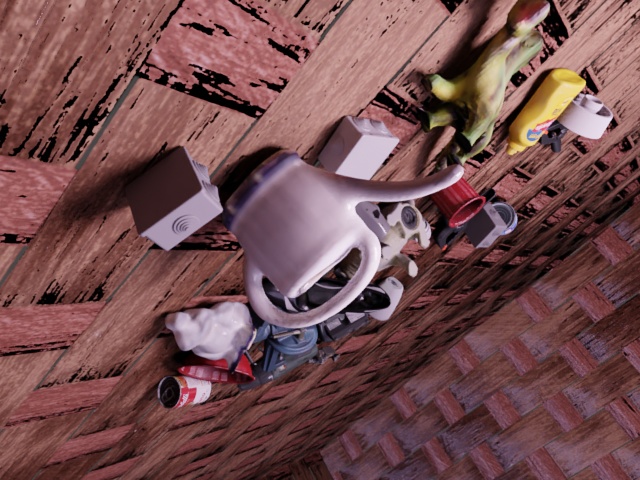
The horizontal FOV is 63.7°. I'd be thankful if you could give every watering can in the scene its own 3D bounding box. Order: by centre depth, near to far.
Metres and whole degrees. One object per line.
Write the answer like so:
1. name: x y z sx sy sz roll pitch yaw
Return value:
1. watering can: 0.002 -0.035 0.693 0.343 0.226 0.104 -46 170 20

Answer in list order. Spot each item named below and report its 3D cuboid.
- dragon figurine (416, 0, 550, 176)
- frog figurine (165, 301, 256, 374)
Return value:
1. dragon figurine: 0.276 -0.232 0.827 0.243 0.123 0.405 -41 164 -4
2. frog figurine: -0.209 0.161 0.951 0.158 0.126 0.135 25 135 -19
